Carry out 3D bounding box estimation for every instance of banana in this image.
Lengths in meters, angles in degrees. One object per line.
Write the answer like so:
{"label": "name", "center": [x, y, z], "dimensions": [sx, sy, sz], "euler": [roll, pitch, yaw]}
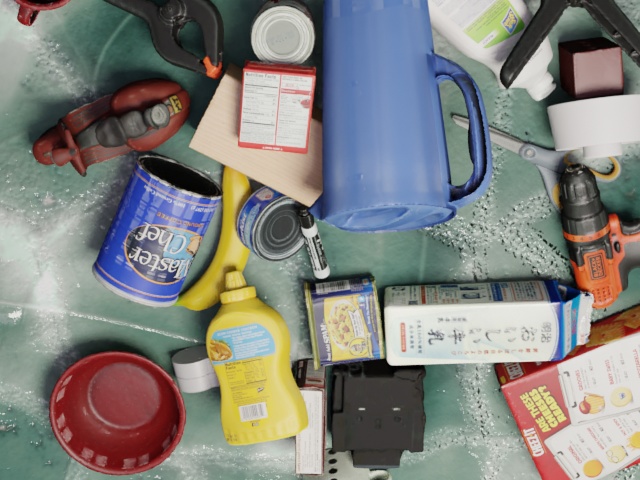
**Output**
{"label": "banana", "center": [-0.114, 0.008, 1.229], "dimensions": [0.069, 0.037, 0.198], "euler": [24, 106, -9]}

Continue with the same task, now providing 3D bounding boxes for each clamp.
{"label": "clamp", "center": [-0.149, -0.251, 1.129], "dimensions": [0.120, 0.039, 0.171], "euler": [-44, 83, 15]}
{"label": "clamp", "center": [0.255, -0.251, 1.104], "dimensions": [0.164, 0.036, 0.210], "euler": [-8, 78, 2]}

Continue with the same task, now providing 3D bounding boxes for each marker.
{"label": "marker", "center": [-0.008, 0.001, 1.204], "dimensions": [0.020, 0.020, 0.121], "euler": [-12, 141, 3]}

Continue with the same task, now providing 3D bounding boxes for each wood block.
{"label": "wood block", "center": [-0.029, -0.103, 1.168], "dimensions": [0.206, 0.090, 0.091], "euler": [26, 105, -9]}

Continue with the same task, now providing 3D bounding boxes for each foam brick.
{"label": "foam brick", "center": [0.291, -0.186, 1.150], "dimensions": [0.053, 0.078, 0.051], "euler": [-7, 109, 2]}

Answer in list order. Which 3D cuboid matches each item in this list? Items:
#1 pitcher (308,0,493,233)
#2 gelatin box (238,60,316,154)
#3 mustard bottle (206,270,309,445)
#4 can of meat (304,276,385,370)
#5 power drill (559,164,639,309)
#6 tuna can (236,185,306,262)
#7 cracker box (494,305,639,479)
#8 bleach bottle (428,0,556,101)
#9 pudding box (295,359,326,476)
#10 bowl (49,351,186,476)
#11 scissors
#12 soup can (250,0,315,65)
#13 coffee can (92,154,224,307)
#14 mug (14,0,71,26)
{"label": "pitcher", "center": [0.072, -0.133, 1.065], "dimensions": [0.149, 0.145, 0.243], "euler": [1, 79, -22]}
{"label": "gelatin box", "center": [-0.044, -0.136, 1.089], "dimensions": [0.073, 0.030, 0.089], "euler": [5, 117, -2]}
{"label": "mustard bottle", "center": [-0.078, 0.129, 1.200], "dimensions": [0.096, 0.058, 0.191], "euler": [-13, 89, 21]}
{"label": "can of meat", "center": [0.028, 0.095, 1.248], "dimensions": [0.084, 0.057, 0.102], "euler": [-7, 107, 0]}
{"label": "power drill", "center": [0.368, -0.020, 1.200], "dimensions": [0.188, 0.057, 0.184], "euler": [-13, 120, 8]}
{"label": "tuna can", "center": [-0.049, -0.019, 1.201], "dimensions": [0.086, 0.034, 0.086], "euler": [-19, 125, -29]}
{"label": "cracker box", "center": [0.338, 0.187, 1.270], "dimensions": [0.214, 0.072, 0.164], "euler": [-24, 106, 8]}
{"label": "bleach bottle", "center": [0.159, -0.245, 1.140], "dimensions": [0.103, 0.068, 0.250], "euler": [-40, 106, 12]}
{"label": "pudding box", "center": [-0.011, 0.209, 1.265], "dimensions": [0.039, 0.090, 0.113], "euler": [-1, 106, 1]}
{"label": "bowl", "center": [-0.238, 0.198, 1.278], "dimensions": [0.162, 0.055, 0.162], "euler": [0, 107, 0]}
{"label": "scissors", "center": [0.240, -0.081, 1.215], "dimensions": [0.201, 0.016, 0.096], "euler": [9, 107, -3]}
{"label": "soup can", "center": [-0.038, -0.219, 1.125], "dimensions": [0.068, 0.102, 0.068], "euler": [0, 107, -1]}
{"label": "coffee can", "center": [-0.181, -0.010, 1.189], "dimensions": [0.102, 0.103, 0.140], "euler": [23, 106, -7]}
{"label": "mug", "center": [-0.288, -0.279, 1.116], "dimensions": [0.093, 0.081, 0.117], "euler": [20, 106, -7]}
